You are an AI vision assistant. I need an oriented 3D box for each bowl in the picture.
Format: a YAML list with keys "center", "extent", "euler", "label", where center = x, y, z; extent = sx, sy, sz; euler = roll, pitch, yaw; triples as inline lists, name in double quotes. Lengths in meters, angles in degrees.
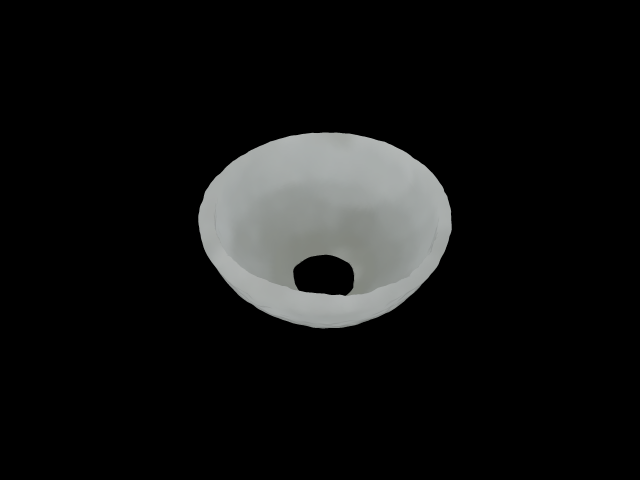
- center: [0.004, 0.001, 0.400]
  extent: [0.167, 0.075, 0.167]
  euler: [0, 46, 0]
  label: "bowl"
